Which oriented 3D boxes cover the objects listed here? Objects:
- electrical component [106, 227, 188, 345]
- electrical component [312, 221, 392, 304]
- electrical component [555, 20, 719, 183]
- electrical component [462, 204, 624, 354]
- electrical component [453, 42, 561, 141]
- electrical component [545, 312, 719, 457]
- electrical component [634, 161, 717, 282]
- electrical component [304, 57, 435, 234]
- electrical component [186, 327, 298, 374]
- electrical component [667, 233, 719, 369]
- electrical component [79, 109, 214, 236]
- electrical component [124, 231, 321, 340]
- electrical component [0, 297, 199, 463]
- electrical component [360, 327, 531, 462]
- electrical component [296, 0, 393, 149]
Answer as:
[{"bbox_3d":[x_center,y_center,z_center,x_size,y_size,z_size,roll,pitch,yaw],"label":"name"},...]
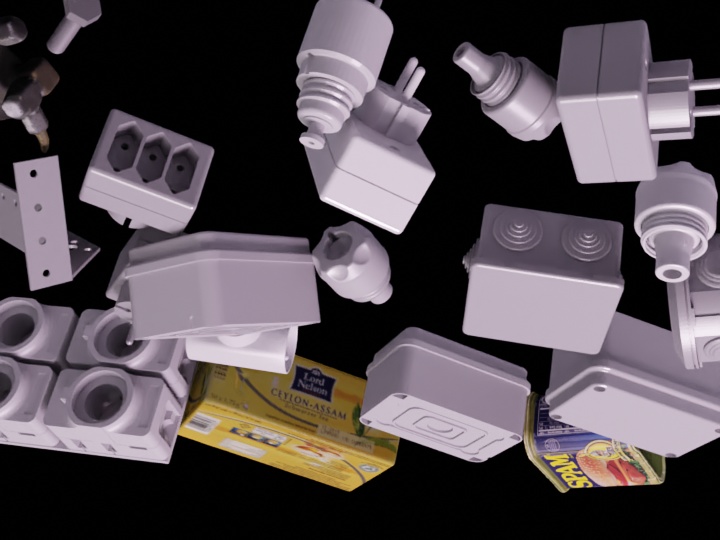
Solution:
[{"bbox_3d":[-0.148,0.015,0.750,0.047,0.076,0.066,23,148,-18],"label":"electrical component"},{"bbox_3d":[0.000,0.000,0.704,0.043,0.043,0.062,-7,146,29],"label":"electrical component"},{"bbox_3d":[0.139,-0.080,0.513,0.077,0.047,0.065,-1,147,22],"label":"electrical component"},{"bbox_3d":[0.113,0.005,0.666,0.100,0.048,0.099,9,150,6],"label":"electrical component"},{"bbox_3d":[0.072,-0.091,0.533,0.061,0.035,0.035,31,145,-26],"label":"electrical component"},{"bbox_3d":[0.196,0.082,0.755,0.113,0.057,0.078,19,149,-12],"label":"electrical component"},{"bbox_3d":[0.170,-0.024,0.582,0.043,0.062,0.043,9,149,6],"label":"electrical component"},{"bbox_3d":[0.012,-0.074,0.555,0.047,0.083,0.075,24,110,-19],"label":"electrical component"},{"bbox_3d":[-0.090,0.043,0.807,0.077,0.044,0.079,8,150,7],"label":"electrical component"},{"bbox_3d":[0.206,0.016,0.620,0.051,0.080,0.080,-6,146,19],"label":"electrical component"},{"bbox_3d":[-0.136,-0.050,0.664,0.066,0.047,0.076,21,149,-14],"label":"electrical component"},{"bbox_3d":[-0.087,0.011,0.696,0.078,0.057,0.113,-11,173,34],"label":"electrical component"},{"bbox_3d":[-0.236,0.086,0.874,0.186,0.105,0.060,4,149,14],"label":"electrical component"},{"bbox_3d":[0.065,0.097,0.828,0.113,0.057,0.078,21,148,-15],"label":"electrical component"},{"bbox_3d":[-0.012,-0.095,0.519,0.040,0.078,0.040,16,163,5],"label":"electrical component"}]
